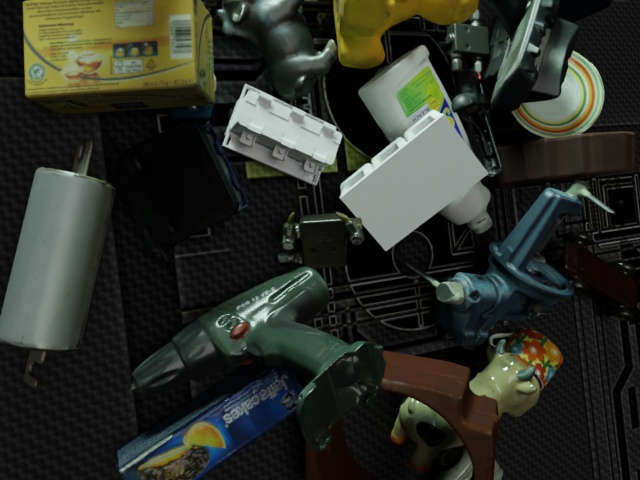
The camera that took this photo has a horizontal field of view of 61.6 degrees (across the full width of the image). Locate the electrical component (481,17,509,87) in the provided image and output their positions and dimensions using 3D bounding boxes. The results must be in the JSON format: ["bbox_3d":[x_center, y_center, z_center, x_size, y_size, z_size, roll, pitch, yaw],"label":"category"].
[{"bbox_3d":[0.299,-0.251,0.774,0.115,0.058,0.134,16,82,-19],"label":"electrical component"}]

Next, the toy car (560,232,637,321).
[{"bbox_3d":[0.408,0.056,0.797,0.202,0.053,0.089,23,73,-31],"label":"toy car"}]

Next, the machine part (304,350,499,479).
[{"bbox_3d":[0.088,0.230,0.592,0.087,0.202,0.200,-21,114,-64],"label":"machine part"}]

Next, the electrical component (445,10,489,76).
[{"bbox_3d":[0.207,-0.279,0.756,0.063,0.021,0.094,0,89,-21],"label":"electrical component"}]

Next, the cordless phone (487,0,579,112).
[{"bbox_3d":[0.221,-0.256,0.635,0.184,0.089,0.146,32,73,-39],"label":"cordless phone"}]

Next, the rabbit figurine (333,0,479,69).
[{"bbox_3d":[0.103,-0.298,0.661,0.173,0.121,0.162,-3,58,3],"label":"rabbit figurine"}]

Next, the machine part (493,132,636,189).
[{"bbox_3d":[0.321,-0.105,0.720,0.179,0.179,0.056,-8,93,-22],"label":"machine part"}]

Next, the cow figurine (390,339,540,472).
[{"bbox_3d":[0.192,0.202,0.678,0.195,0.086,0.127,-9,124,-20],"label":"cow figurine"}]

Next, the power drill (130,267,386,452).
[{"bbox_3d":[-0.053,0.123,0.547,0.232,0.208,0.085,-33,120,-29],"label":"power drill"}]

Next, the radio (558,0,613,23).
[{"bbox_3d":[0.289,-0.394,0.735,0.229,0.131,0.073,35,76,-17],"label":"radio"}]

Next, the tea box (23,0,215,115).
[{"bbox_3d":[-0.196,-0.183,0.532,0.170,0.068,0.098,-1,88,5],"label":"tea box"}]

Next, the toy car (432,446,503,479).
[{"bbox_3d":[0.156,0.349,0.693,0.202,0.056,0.073,-43,103,-18],"label":"toy car"}]

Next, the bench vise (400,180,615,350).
[{"bbox_3d":[0.251,0.025,0.687,0.223,0.129,0.240,14,117,-28],"label":"bench vise"}]

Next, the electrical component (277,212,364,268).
[{"bbox_3d":[0.000,-0.001,0.626,0.102,0.045,0.078,2,111,1],"label":"electrical component"}]

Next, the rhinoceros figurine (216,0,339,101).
[{"bbox_3d":[-0.060,-0.255,0.626,0.112,0.073,0.190,-34,102,-9],"label":"rhinoceros figurine"}]

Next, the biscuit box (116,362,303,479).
[{"bbox_3d":[-0.115,0.202,0.587,0.203,0.063,0.059,-31,101,-20],"label":"biscuit box"}]

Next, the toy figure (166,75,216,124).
[{"bbox_3d":[-0.148,-0.207,0.595,0.064,0.058,0.154,-4,88,-64],"label":"toy figure"}]

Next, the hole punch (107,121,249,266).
[{"bbox_3d":[-0.148,-0.060,0.582,0.116,0.092,0.142,-23,101,9],"label":"hole punch"}]

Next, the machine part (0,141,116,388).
[{"bbox_3d":[-0.258,0.020,0.529,0.079,0.079,0.243,12,84,-21],"label":"machine part"}]
